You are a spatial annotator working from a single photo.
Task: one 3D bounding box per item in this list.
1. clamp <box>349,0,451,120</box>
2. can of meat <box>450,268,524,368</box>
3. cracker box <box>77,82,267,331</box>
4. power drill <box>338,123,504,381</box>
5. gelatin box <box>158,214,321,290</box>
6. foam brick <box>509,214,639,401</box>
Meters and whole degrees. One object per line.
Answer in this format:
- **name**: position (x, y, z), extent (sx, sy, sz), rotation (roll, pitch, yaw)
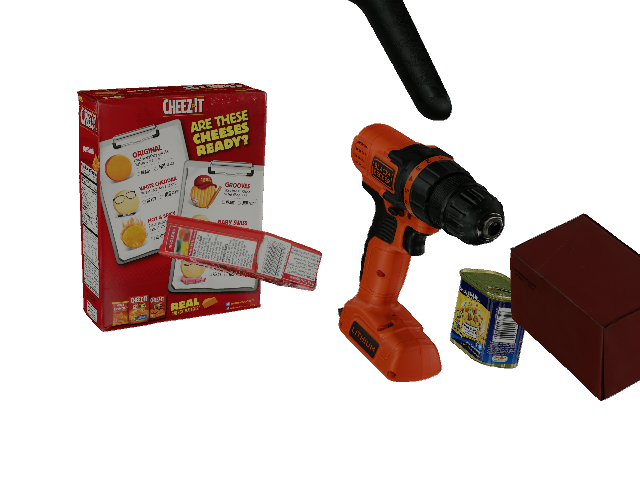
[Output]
- **clamp**: position (0.035, -0.187, 0.745), extent (0.209, 0.164, 0.036), rotation (25, -26, -14)
- **can of meat**: position (0.189, 0.087, 1.193), extent (0.057, 0.084, 0.102), rotation (4, 14, -20)
- **cracker box**: position (-0.138, -0.035, 0.995), extent (0.163, 0.214, 0.072), rotation (-7, 19, -29)
- **power drill**: position (0.075, 0.016, 0.860), extent (0.057, 0.188, 0.185), rotation (-4, 26, -26)
- **gelatin box**: position (-0.050, 0.009, 0.698), extent (0.073, 0.030, 0.089), rotation (11, -5, 26)
- **foam brick**: position (0.141, 0.033, 0.555), extent (0.051, 0.053, 0.078), rotation (-23, 40, -17)
